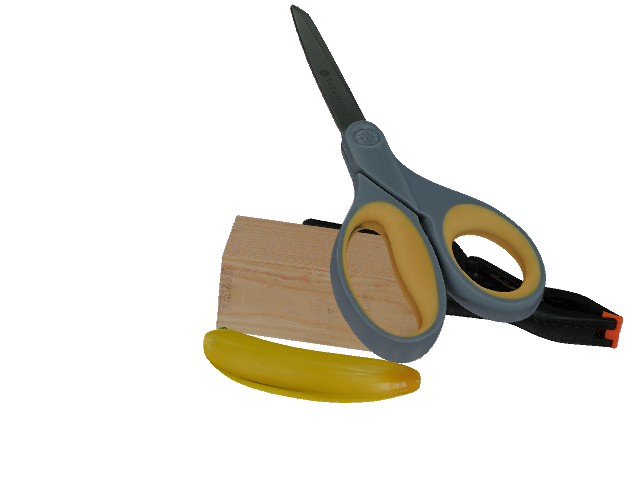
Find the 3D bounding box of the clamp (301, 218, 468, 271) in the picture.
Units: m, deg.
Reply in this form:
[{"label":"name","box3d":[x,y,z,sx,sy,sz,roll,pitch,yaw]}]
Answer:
[{"label":"clamp","box3d":[0.090,0.006,1.259,0.210,0.036,0.164,37,42,26]}]

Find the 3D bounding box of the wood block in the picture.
[{"label":"wood block","box3d":[0.006,0.046,1.078,0.206,0.090,0.090,8,28,2]}]

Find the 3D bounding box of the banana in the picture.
[{"label":"banana","box3d":[-0.022,0.093,0.820,0.198,0.037,0.069,11,27,33]}]

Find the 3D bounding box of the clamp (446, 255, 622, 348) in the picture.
[{"label":"clamp","box3d":[0.185,0.054,0.960,0.171,0.039,0.120,16,27,15]}]

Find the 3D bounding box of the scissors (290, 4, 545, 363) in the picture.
[{"label":"scissors","box3d":[0.039,-0.034,0.463,0.096,0.202,0.016,3,-40,-9]}]
